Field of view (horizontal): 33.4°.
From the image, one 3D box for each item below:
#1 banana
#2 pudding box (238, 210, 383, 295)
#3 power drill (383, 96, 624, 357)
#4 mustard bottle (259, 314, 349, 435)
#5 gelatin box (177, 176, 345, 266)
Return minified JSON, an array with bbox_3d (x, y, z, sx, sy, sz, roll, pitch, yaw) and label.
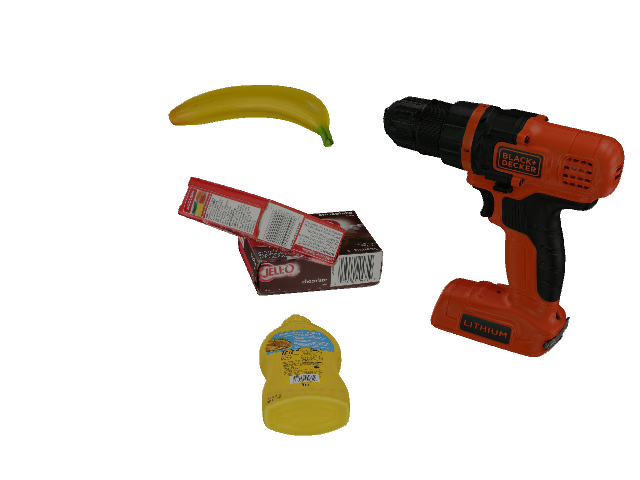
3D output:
[{"bbox_3d":[-0.071,-0.148,1.199,0.198,0.037,0.069,8,42,18],"label":"banana"},{"bbox_3d":[-0.011,0.009,0.946,0.113,0.039,0.090,-3,26,-15],"label":"pudding box"},{"bbox_3d":[0.129,-0.013,0.820,0.185,0.188,0.057,17,34,27],"label":"power drill"},{"bbox_3d":[-0.023,0.145,1.237,0.096,0.058,0.191,-3,30,-4],"label":"mustard bottle"},{"bbox_3d":[-0.038,-0.011,0.710,0.073,0.030,0.089,18,-1,38],"label":"gelatin box"}]
